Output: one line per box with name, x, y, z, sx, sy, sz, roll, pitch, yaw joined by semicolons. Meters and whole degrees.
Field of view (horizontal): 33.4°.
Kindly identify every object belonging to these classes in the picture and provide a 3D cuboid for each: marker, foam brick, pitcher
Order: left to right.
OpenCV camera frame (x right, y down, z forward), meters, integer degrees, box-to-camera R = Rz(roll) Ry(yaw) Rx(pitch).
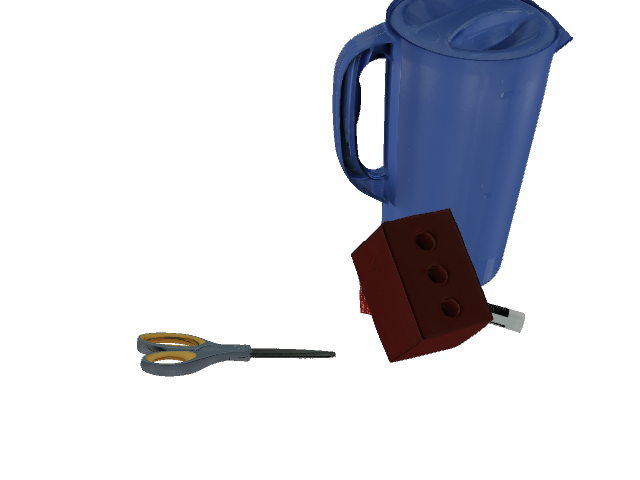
foam brick;0.062;0.029;0.663;0.052;0.078;0.051;-12;-17;-28
pitcher;0.101;-0.077;0.878;0.149;0.243;0.144;21;41;22
marker;0.130;0.060;0.996;0.121;0.020;0.020;17;1;3

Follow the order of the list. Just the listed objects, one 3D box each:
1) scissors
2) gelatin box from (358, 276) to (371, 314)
scissors;-0.091;0.119;1.067;0.202;0.016;0.096;6;17;9
gelatin box;0.085;0.055;1.339;0.073;0.089;0.030;10;31;25
